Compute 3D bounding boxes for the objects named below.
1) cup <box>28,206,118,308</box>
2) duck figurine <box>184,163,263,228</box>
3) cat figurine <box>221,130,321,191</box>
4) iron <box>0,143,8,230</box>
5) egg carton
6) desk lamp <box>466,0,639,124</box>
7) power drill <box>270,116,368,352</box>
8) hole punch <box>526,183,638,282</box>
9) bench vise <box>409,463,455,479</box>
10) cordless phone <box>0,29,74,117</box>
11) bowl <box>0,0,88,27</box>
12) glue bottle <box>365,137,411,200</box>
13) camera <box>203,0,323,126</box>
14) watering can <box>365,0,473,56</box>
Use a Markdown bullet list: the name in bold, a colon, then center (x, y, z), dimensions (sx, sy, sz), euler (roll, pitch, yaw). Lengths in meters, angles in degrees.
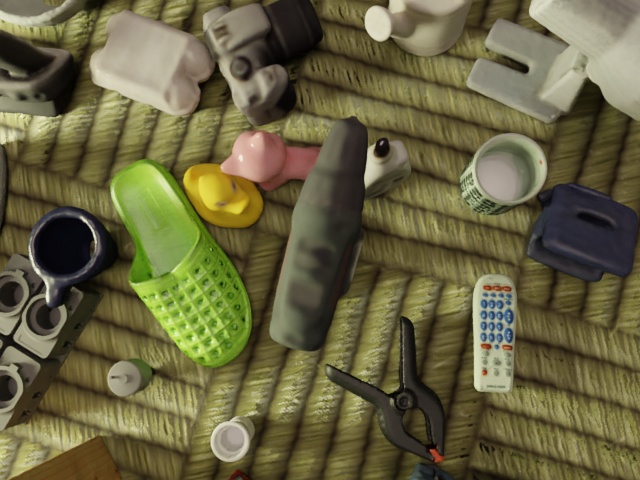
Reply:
- **cup**: center (-0.288, 0.024, 0.692), dimensions (0.091, 0.095, 0.118), euler (12, 84, 5)
- **duck figurine**: center (-0.123, -0.060, 0.697), dimensions (0.104, 0.086, 0.077), euler (31, 86, 6)
- **cat figurine**: center (-0.048, -0.097, 0.681), dimensions (0.127, 0.118, 0.067), euler (3, 84, 4)
- **iron**: center (-0.478, -0.018, 0.683), dimensions (0.118, 0.141, 0.258), euler (21, 85, 6)
- **egg carton**: center (-0.212, -0.224, 0.729), dimensions (0.150, 0.069, 0.107), euler (22, 85, 5)
- **desk lamp**: center (0.287, -0.204, 0.627), dimensions (0.203, 0.213, 0.118), euler (24, 85, 6)
- **power drill**: center (0.006, 0.002, 0.621), dimensions (0.075, 0.208, 0.230), euler (14, 84, 5)
- **hole punch**: center (0.307, -0.013, 0.666), dimensions (0.108, 0.091, 0.101), euler (21, 85, 5)
- **bench vise**: center (0.161, 0.315, 0.572), dimensions (0.207, 0.220, 0.121), euler (4, 84, 4)
- **cordless phone**: center (-0.397, -0.220, 0.680), dimensions (0.147, 0.185, 0.094), euler (1, 83, 4)
- **bowl**: center (-0.361, -0.347, 0.748), dimensions (0.167, 0.075, 0.167), euler (0, 83, 3)
- **glue bottle**: center (0.068, -0.086, 0.646), dimensions (0.078, 0.173, 0.037), euler (-24, 82, 1)
- **camera**: center (-0.062, -0.238, 0.706), dimensions (0.137, 0.101, 0.143), euler (-26, 83, 0)
- **watering can**: center (0.128, -0.291, 0.655), dimensions (0.101, 0.194, 0.173), euler (26, 86, 6)
